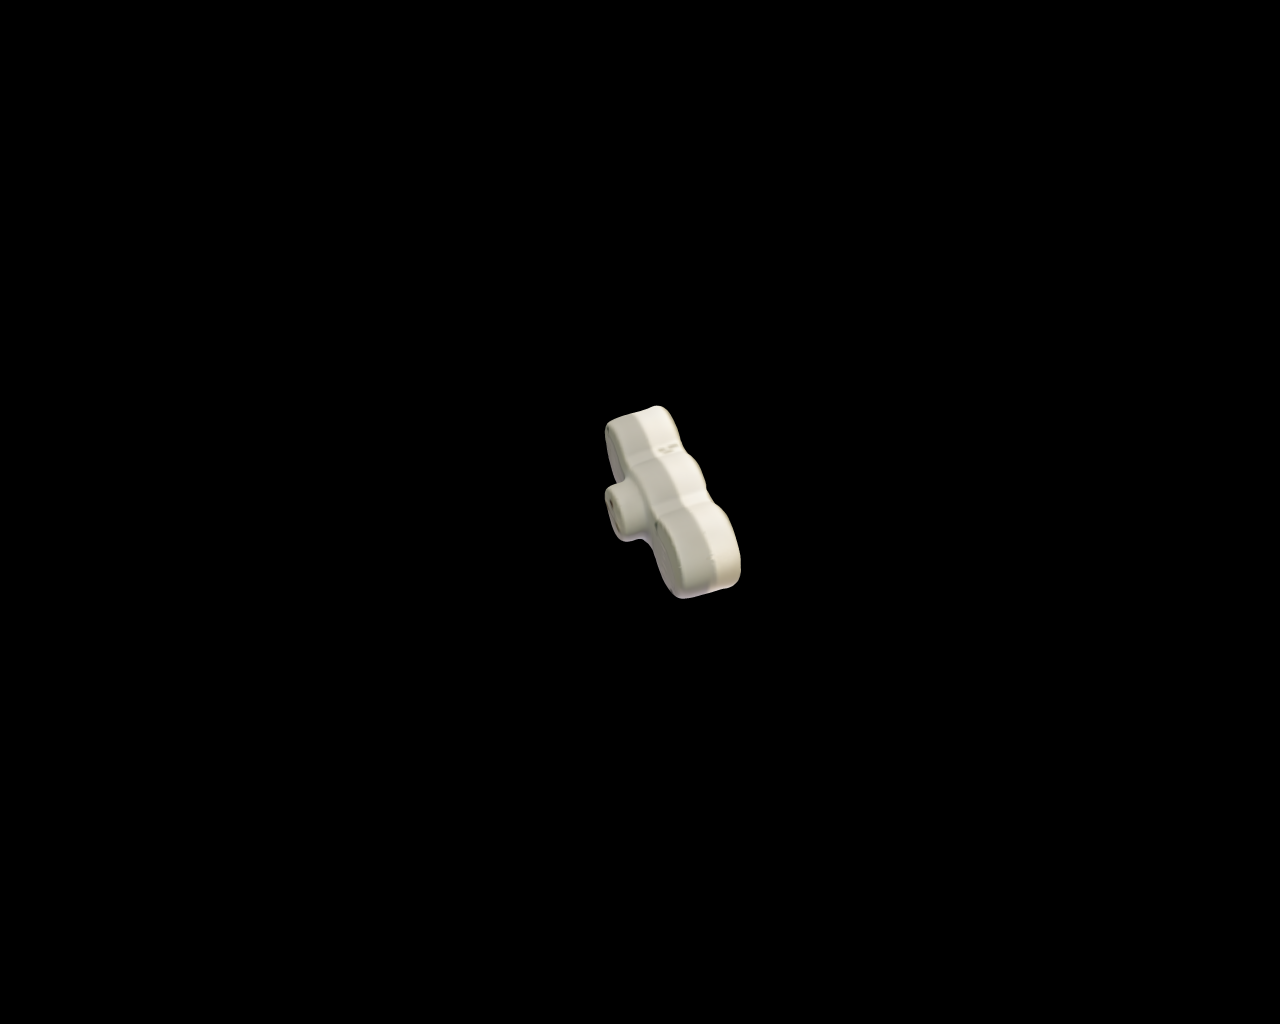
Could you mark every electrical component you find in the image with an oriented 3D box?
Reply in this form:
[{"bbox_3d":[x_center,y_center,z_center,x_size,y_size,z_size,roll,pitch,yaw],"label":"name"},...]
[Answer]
[{"bbox_3d":[0.001,-0.003,0.650,0.074,0.138,0.052,-16,-39,-13],"label":"electrical component"}]
